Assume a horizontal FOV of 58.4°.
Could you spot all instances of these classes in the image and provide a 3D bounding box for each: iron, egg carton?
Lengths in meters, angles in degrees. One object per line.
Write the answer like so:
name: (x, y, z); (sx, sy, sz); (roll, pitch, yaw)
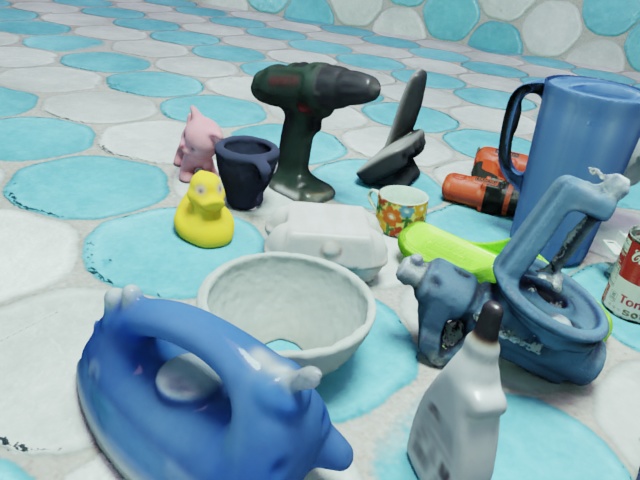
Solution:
iron: (-0.102, 0.102, 0.426); (0.257, 0.141, 0.119); (22, 32, 25)
egg carton: (0.006, 0.003, 0.704); (0.150, 0.069, 0.107); (4, 29, -7)

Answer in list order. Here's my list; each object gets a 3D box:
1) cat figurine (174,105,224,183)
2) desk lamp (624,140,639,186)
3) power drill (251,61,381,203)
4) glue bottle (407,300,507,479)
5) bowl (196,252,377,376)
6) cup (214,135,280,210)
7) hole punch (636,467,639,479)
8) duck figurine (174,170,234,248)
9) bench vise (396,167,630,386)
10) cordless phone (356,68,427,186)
cat figurine: (-0.190, -0.157, 0.896); (0.067, 0.118, 0.127); (-6, 31, -22)
desk lamp: (0.426, -0.129, 0.890); (0.118, 0.213, 0.202); (-15, 36, -34)
power drill: (-0.014, -0.166, 0.860); (0.228, 0.208, 0.076); (28, 35, 33)
glue bottle: (0.105, 0.117, 0.413); (0.037, 0.173, 0.078); (-3, 30, -17)
bowl: (-0.033, 0.082, 0.546); (0.167, 0.075, 0.167); (6, 29, -3)
cup: (-0.099, -0.087, 0.814); (0.092, 0.095, 0.117); (-10, 33, -28)
hole punch: (0.317, 0.171, 0.450); (0.108, 0.091, 0.101); (26, 34, 30)
duck figurine: (-0.150, -0.050, 0.745); (0.078, 0.086, 0.104); (-10, 33, -28)
bench vise: (0.184, 0.035, 0.531); (0.207, 0.220, 0.121); (3, 29, -7)
cordless phone: (0.130, -0.187, 0.955); (0.094, 0.185, 0.148); (16, 30, 15)
